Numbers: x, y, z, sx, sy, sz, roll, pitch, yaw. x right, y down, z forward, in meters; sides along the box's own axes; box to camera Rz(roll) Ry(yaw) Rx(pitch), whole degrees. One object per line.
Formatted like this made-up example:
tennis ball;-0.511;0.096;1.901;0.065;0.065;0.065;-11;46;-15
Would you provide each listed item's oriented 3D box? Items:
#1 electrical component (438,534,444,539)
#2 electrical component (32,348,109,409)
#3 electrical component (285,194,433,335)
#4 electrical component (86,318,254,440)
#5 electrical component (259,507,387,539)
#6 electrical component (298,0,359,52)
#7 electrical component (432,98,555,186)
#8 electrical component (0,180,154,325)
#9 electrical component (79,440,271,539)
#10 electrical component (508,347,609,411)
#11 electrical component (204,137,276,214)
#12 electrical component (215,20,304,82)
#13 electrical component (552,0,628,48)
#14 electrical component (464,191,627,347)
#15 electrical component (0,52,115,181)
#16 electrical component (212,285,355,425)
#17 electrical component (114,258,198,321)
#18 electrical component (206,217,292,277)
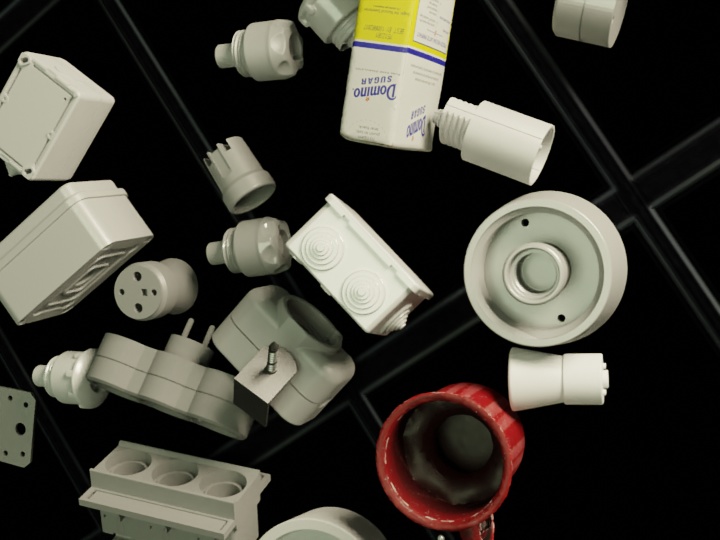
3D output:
electrical component;0.069;0.226;0.767;0.083;0.047;0.075;-3;93;20
electrical component;-0.235;0.086;0.867;0.062;0.048;0.048;0;94;26
electrical component;0.000;0.000;0.748;0.048;0.100;0.099;-44;80;4
electrical component;-0.136;0.073;0.827;0.138;0.052;0.073;17;73;17
electrical component;-0.023;0.227;0.793;0.108;0.060;0.108;1;94;19
electrical component;-0.010;-0.177;0.767;0.048;0.048;0.062;-43;87;17
electrical component;0.088;-0.092;0.738;0.081;0.043;0.043;23;101;17
electrical component;-0.229;-0.015;0.839;0.113;0.078;0.057;-38;84;18
electrical component;-0.140;0.179;0.825;0.121;0.078;0.063;8;115;19
electrical component;0.136;0.075;0.736;0.065;0.044;0.044;-2;94;15
electrical component;-0.091;-0.071;0.806;0.040;0.040;0.046;-37;76;18
electrical component;-0.076;-0.160;0.792;0.062;0.043;0.043;-2;93;21
electrical component;0.178;-0.212;0.692;0.074;0.052;0.138;17;99;18
electrical component;0.122;0.001;0.724;0.108;0.060;0.108;2;95;19
electrical component;-0.247;-0.113;0.846;0.062;0.061;0.096;38;105;13
electrical component;-0.053;0.058;0.794;0.095;0.054;0.059;45;107;11
electrical component;-0.157;0.015;0.827;0.045;0.055;0.045;2;95;19
electrical component;-0.084;-0.016;0.806;0.062;0.043;0.043;-7;92;21
